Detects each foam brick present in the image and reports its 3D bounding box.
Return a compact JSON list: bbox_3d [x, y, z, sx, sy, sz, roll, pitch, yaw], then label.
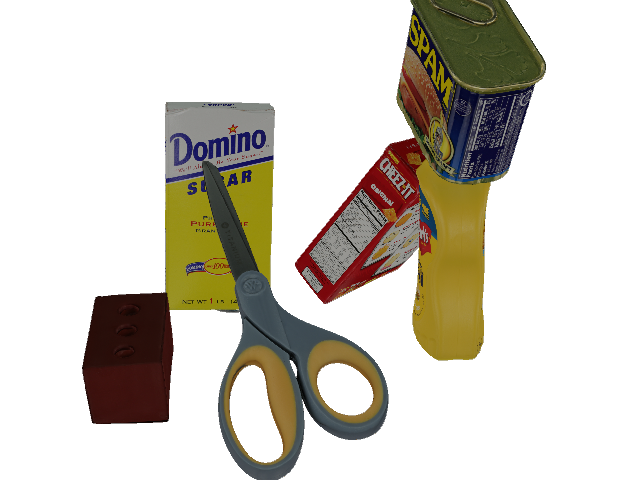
[{"bbox_3d":[-0.129,0.080,0.725,0.053,0.051,0.078,-3,34,-3],"label":"foam brick"}]

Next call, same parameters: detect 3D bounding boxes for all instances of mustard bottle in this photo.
[{"bbox_3d":[0.105,-0.007,0.852,0.058,0.192,0.096,-1,26,0],"label":"mustard bottle"}]

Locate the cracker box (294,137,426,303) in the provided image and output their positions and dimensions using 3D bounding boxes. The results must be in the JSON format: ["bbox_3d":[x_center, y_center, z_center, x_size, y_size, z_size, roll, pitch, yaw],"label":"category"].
[{"bbox_3d":[0.085,-0.034,1.248,0.163,0.072,0.214,-22,-24,-49],"label":"cracker box"}]

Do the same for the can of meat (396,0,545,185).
[{"bbox_3d":[0.086,-0.096,0.649,0.057,0.102,0.084,-10,-38,-14],"label":"can of meat"}]

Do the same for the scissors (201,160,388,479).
[{"bbox_3d":[-0.017,0.033,0.578,0.096,0.202,0.016,-2,-35,-3],"label":"scissors"}]

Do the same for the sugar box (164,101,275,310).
[{"bbox_3d":[-0.088,-0.029,0.919,0.093,0.176,0.048,-1,16,-9],"label":"sugar box"}]

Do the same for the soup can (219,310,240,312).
[{"bbox_3d":[-0.103,0.025,1.269,0.068,0.102,0.068,0,21,0],"label":"soup can"}]
